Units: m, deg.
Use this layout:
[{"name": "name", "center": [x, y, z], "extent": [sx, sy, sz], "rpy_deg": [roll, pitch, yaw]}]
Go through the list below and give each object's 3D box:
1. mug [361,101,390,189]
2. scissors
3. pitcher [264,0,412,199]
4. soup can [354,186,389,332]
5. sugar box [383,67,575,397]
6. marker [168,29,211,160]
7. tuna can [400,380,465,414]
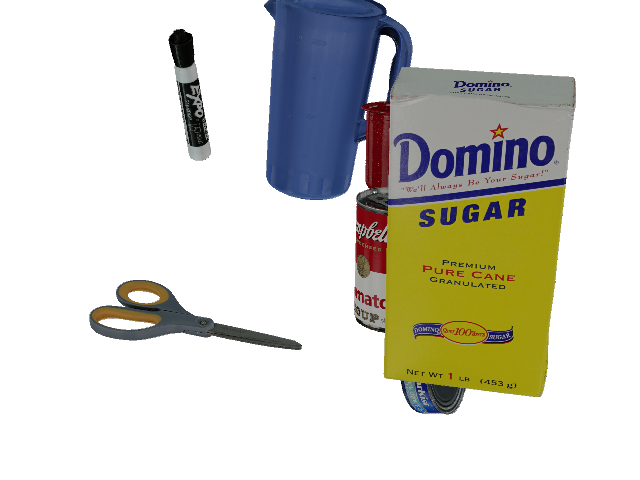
[{"name": "mug", "center": [0.097, -0.090, 1.043], "extent": [0.117, 0.081, 0.093], "rpy_deg": [2, 14, 7]}, {"name": "scissors", "center": [-0.120, 0.072, 1.032], "extent": [0.201, 0.016, 0.096], "rpy_deg": [2, 32, -4]}, {"name": "pitcher", "center": [0.008, -0.175, 1.298], "extent": [0.144, 0.243, 0.149], "rpy_deg": [-5, 28, -25]}, {"name": "soup can", "center": [0.061, 0.015, 0.849], "extent": [0.068, 0.102, 0.068], "rpy_deg": [1, 19, 0]}, {"name": "sugar box", "center": [0.083, -0.002, 0.577], "extent": [0.093, 0.176, 0.048], "rpy_deg": [5, 31, 12]}, {"name": "marker", "center": [-0.104, -0.116, 0.853], "extent": [0.020, 0.121, 0.020], "rpy_deg": [-2, 44, 2]}, {"name": "tuna can", "center": [0.115, 0.133, 1.086], "extent": [0.034, 0.086, 0.086], "rpy_deg": [-5, -3, 33]}]
